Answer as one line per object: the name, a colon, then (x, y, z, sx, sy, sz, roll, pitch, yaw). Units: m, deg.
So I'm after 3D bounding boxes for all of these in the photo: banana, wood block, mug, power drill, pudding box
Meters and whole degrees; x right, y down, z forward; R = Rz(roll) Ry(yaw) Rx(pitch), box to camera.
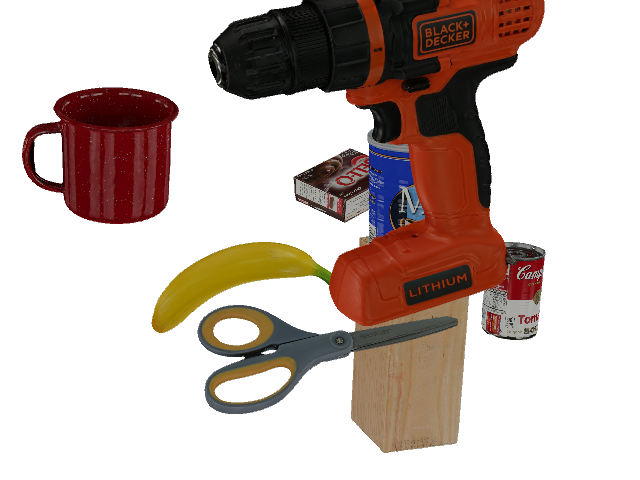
banana: (-0.088, 0.041, 1.029, 0.198, 0.069, 0.037, -16, 22, 19)
wood block: (0.093, 0.104, 1.114, 0.090, 0.206, 0.091, -3, 16, -20)
mug: (-0.168, -0.064, 0.818, 0.117, 0.081, 0.093, -4, 28, -19)
power drill: (0.037, -0.049, 0.581, 0.184, 0.188, 0.057, -15, 31, -17)
pudding box: (0.036, -0.072, 1.363, 0.090, 0.039, 0.113, 25, 42, 37)

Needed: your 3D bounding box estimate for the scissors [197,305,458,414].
scissors: (-0.003, 0.066, 0.795, 0.201, 0.096, 0.016, -23, -32, -25)

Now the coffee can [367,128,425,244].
coffee can: (0.094, -0.029, 0.971, 0.103, 0.140, 0.103, -1, 17, 0)

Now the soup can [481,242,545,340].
soup can: (0.228, 0.060, 1.270, 0.068, 0.102, 0.068, 2, 15, -1)
